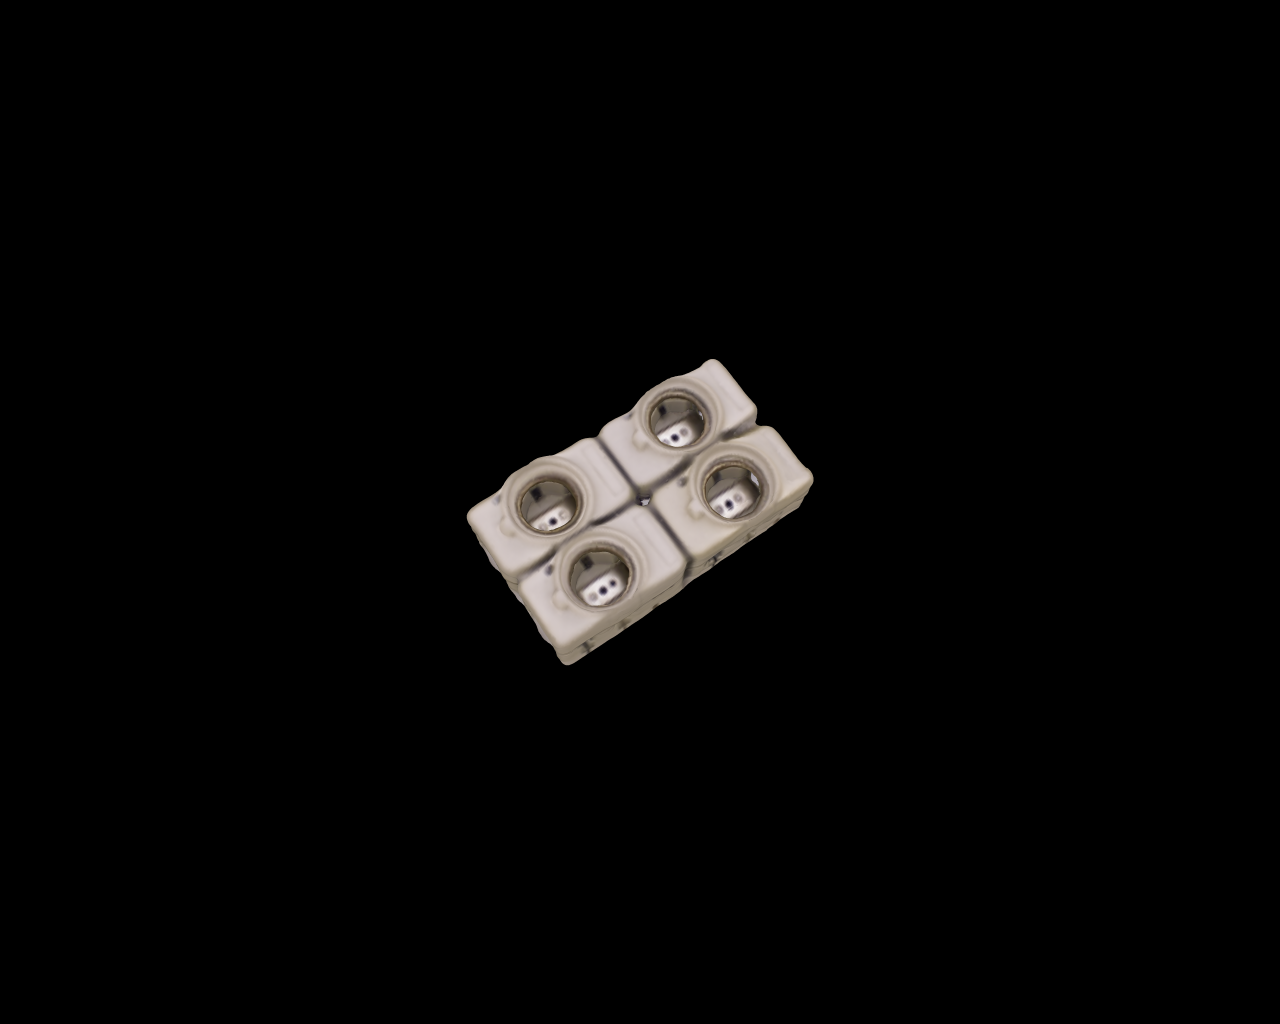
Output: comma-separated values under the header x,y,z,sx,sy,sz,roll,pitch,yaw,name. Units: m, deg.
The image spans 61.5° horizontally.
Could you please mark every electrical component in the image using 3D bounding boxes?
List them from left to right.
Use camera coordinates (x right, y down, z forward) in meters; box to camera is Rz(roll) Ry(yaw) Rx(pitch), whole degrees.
x,y,z,sx,sy,sz,roll,pitch,yaw,name
0.001,-0.003,0.650,0.186,0.105,0.060,-33,-16,-11,electrical component
